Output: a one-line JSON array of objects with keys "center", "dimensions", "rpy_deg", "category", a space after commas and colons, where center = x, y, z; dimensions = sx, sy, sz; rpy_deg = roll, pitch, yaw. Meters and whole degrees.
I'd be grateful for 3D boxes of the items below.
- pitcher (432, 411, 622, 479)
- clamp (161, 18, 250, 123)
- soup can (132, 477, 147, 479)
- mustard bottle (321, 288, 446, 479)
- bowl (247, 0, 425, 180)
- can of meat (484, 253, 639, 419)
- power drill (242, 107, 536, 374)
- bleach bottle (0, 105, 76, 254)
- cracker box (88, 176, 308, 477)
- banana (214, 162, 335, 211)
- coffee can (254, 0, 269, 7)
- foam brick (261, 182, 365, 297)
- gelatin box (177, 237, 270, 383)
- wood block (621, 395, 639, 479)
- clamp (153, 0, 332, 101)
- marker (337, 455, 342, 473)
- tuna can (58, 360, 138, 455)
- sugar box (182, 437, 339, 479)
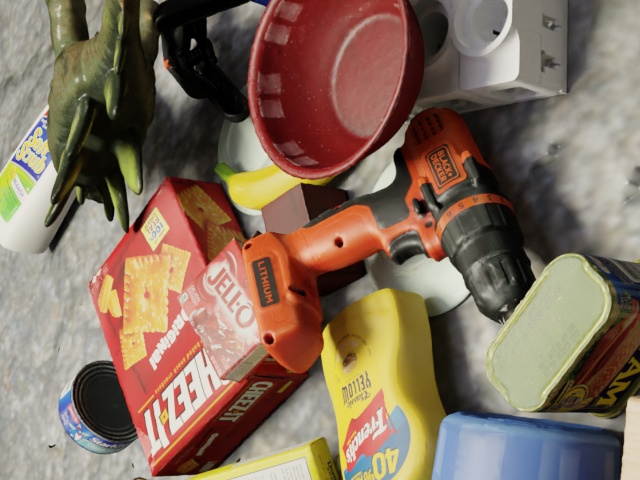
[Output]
[{"center": [0.121, 0.228, 0.621], "dimensions": [0.149, 0.145, 0.243], "rpy_deg": [6, 84, 8], "category": "pitcher"}, {"center": [-0.115, -0.174, 0.962], "dimensions": [0.172, 0.039, 0.120], "rpy_deg": [31, 138, 60], "category": "clamp"}, {"center": [-0.117, 0.243, 0.899], "dimensions": [0.102, 0.068, 0.068], "rpy_deg": [5, 88, 25], "category": "soup can"}, {"center": [0.050, 0.137, 0.740], "dimensions": [0.096, 0.058, 0.191], "rpy_deg": [-41, 48, 42], "category": "mustard bottle"}, {"center": [0.020, -0.118, 0.740], "dimensions": [0.162, 0.055, 0.162], "rpy_deg": [-8, 79, 47], "category": "bowl"}, {"center": [0.158, 0.057, 0.634], "dimensions": [0.057, 0.083, 0.102], "rpy_deg": [51, 120, 39], "category": "can of meat"}, {"center": [0.044, 0.015, 0.723], "dimensions": [0.188, 0.057, 0.184], "rpy_deg": [-30, 45, 15], "category": "power drill"}, {"center": [-0.283, -0.106, 1.166], "dimensions": [0.251, 0.067, 0.103], "rpy_deg": [-54, 48, 25], "category": "bleach bottle"}, {"center": [-0.118, 0.077, 0.946], "dimensions": [0.164, 0.071, 0.214], "rpy_deg": [-48, 53, 32], "category": "cracker box"}, {"center": [-0.013, -0.072, 0.866], "dimensions": [0.198, 0.037, 0.069], "rpy_deg": [-29, 82, 33], "category": "banana"}, {"center": [-0.076, -0.261, 0.900], "dimensions": [0.103, 0.140, 0.103], "rpy_deg": [-10, 77, 46], "category": "coffee can"}, {"center": [-0.006, 0.001, 0.848], "dimensions": [0.053, 0.051, 0.078], "rpy_deg": [-30, 63, 40], "category": "foam brick"}, {"center": [-0.065, 0.054, 0.832], "dimensions": [0.073, 0.030, 0.089], "rpy_deg": [-44, 56, 19], "category": "gelatin box"}, {"center": [0.257, 0.133, 0.509], "dimensions": [0.207, 0.090, 0.091], "rpy_deg": [3, 86, 47], "category": "wood block"}, {"center": [-0.006, -0.200, 0.837], "dimensions": [0.210, 0.164, 0.036], "rpy_deg": [-54, -4, -19], "category": "clamp"}, {"center": [0.059, 0.179, 0.773], "dimensions": [0.121, 0.020, 0.020], "rpy_deg": [14, 95, 48], "category": "marker"}, {"center": [-0.205, 0.160, 1.019], "dimensions": [0.034, 0.085, 0.086], "rpy_deg": [-42, 55, 37], "category": "tuna can"}, {"center": [-0.067, 0.221, 0.820], "dimensions": [0.176, 0.048, 0.093], "rpy_deg": [-19, 84, 18], "category": "sugar box"}]
